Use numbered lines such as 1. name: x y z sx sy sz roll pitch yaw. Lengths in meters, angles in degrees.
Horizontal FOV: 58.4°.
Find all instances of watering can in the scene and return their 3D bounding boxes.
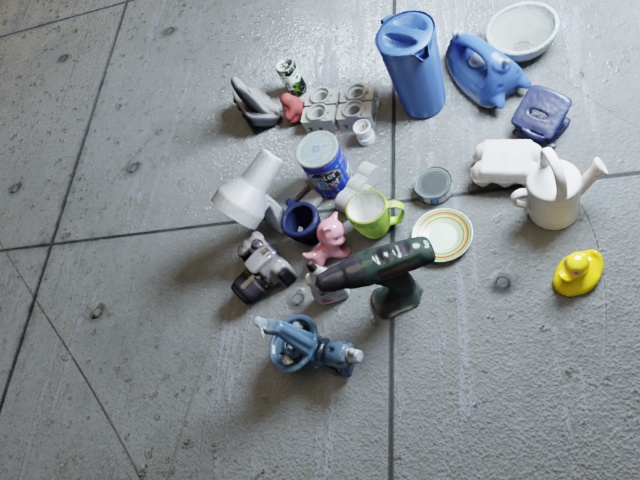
1. watering can: 0.460 -0.111 1.111 0.173 0.194 0.100 -35 56 0

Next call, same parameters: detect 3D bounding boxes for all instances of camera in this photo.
1. camera: -0.149 0.068 1.310 0.137 0.101 0.142 -44 56 -5

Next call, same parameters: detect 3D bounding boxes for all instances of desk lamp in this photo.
1. desk lamp: -0.125 -0.101 1.324 0.203 0.214 0.117 -47 57 -7

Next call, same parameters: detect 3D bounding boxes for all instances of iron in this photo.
1. iron: 0.370 -0.427 1.349 0.118 0.142 0.257 -38 56 -1

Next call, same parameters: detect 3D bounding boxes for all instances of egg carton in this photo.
1. egg carton: 0.404 -0.164 1.237 0.150 0.070 0.107 3 64 23

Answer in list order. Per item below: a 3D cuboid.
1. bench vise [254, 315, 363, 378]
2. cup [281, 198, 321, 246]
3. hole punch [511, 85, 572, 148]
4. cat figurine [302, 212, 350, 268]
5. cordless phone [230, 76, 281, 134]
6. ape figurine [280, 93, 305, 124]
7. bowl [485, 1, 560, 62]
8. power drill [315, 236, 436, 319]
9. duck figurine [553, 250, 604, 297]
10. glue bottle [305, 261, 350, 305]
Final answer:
1. bench vise: -0.025 0.192 1.122 0.207 0.220 0.121 -11 60 16
2. cup: -0.039 -0.037 1.327 0.091 0.095 0.117 -34 56 2
3. hole punch: 0.483 -0.268 1.249 0.108 0.091 0.101 35 79 32
4. cat figurine: 0.012 0.005 1.271 0.128 0.118 0.067 -43 56 -4
5. cordless phone: -0.191 -0.387 1.522 0.094 0.185 0.147 -36 56 0
6. ape figurine: -0.076 -0.355 1.516 0.076 0.092 0.078 8 66 25
7. bowl: 0.486 -0.487 1.376 0.167 0.075 0.167 -9 60 17
8. power drill: 0.124 0.079 1.132 0.229 0.209 0.075 -26 57 7
9. duck figurine: 0.487 0.051 1.078 0.104 0.086 0.077 -39 56 -2
10. glue bottle: 0.005 0.085 1.197 0.078 0.173 0.037 -22 57 10
